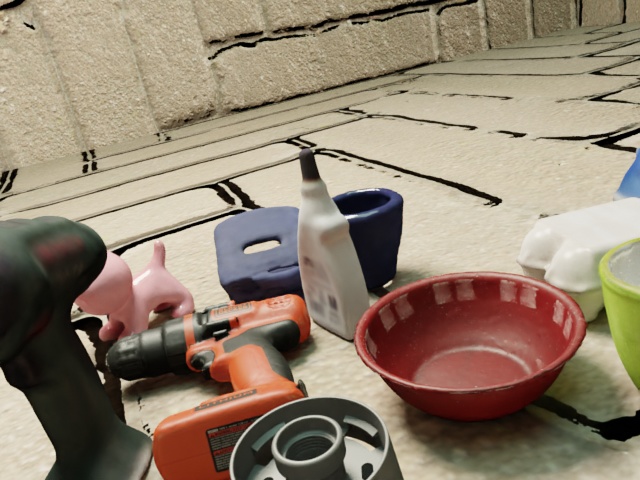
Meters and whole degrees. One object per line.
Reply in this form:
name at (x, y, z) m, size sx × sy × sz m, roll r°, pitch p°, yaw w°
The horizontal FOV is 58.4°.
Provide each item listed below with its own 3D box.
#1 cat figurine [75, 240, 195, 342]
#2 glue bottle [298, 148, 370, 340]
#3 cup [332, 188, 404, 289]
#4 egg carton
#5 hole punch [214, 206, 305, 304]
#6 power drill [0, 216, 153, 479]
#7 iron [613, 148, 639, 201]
cat figurine at (-0.206, 0.045, 0.599) m, size 0.067 × 0.118 × 0.128 m, roll 7°, pitch 28°, yaw 40°
glue bottle at (0.005, 0.002, 0.519) m, size 0.037 × 0.173 × 0.077 m, roll -23°, pitch 24°, yaw -27°
cup at (0.037, 0.001, 0.613) m, size 0.117 × 0.095 × 0.092 m, roll 3°, pitch 26°, yaw 35°
egg carton at (0.256, 0.014, 0.499) m, size 0.150 × 0.069 × 0.107 m, roll -14°, pitch 21°, yaw -5°
hole punch at (-0.056, 0.020, 0.620) m, size 0.108 × 0.091 × 0.101 m, roll -14°, pitch 21°, yaw -5°
power drill at (-0.177, 0.084, 0.357) m, size 0.075 × 0.209 × 0.229 m, roll -12°, pitch 21°, yaw 0°
iron at (0.409, -0.081, 0.561) m, size 0.119 × 0.142 × 0.257 m, roll -23°, pitch 24°, yaw -27°
